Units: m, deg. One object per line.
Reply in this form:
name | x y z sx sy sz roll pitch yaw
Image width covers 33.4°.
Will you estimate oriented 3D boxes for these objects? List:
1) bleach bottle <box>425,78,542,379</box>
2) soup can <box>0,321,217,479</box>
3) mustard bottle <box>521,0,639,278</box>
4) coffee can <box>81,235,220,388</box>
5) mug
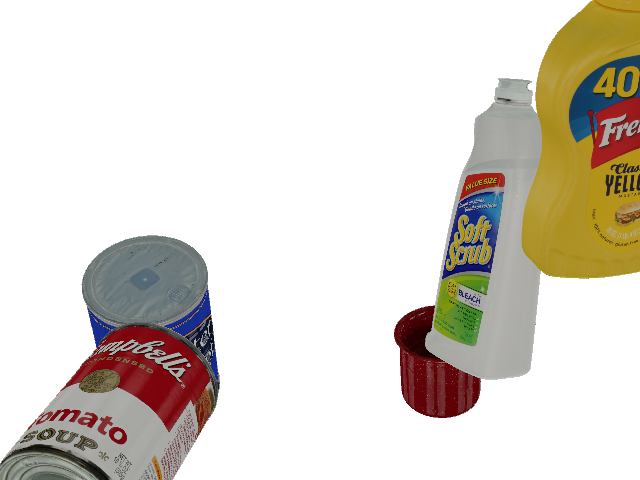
bleach bottle | 0.149 -0.014 0.921 0.068 0.251 0.103 -3 15 -28
soup can | -0.098 0.094 0.501 0.069 0.068 0.102 0 27 19
mustard bottle | 0.169 -0.074 0.606 0.096 0.192 0.058 -7 28 -11
coffee can | -0.142 0.081 0.916 0.103 0.140 0.103 -1 44 0
mug | 0.129 0.120 1.094 0.093 0.081 0.117 19 39 32
